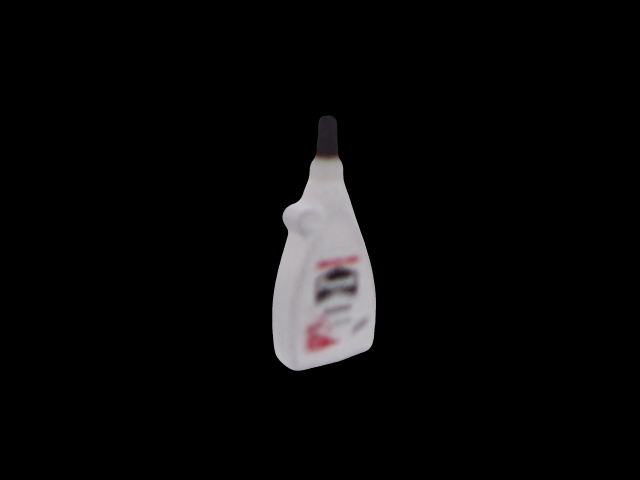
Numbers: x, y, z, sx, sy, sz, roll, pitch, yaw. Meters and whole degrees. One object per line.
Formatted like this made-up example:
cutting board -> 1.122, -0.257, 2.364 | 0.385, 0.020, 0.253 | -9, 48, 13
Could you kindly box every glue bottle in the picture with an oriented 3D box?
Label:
glue bottle -> 0.004, 0.001, 0.400 | 0.078, 0.173, 0.037 | -11, 19, -34
